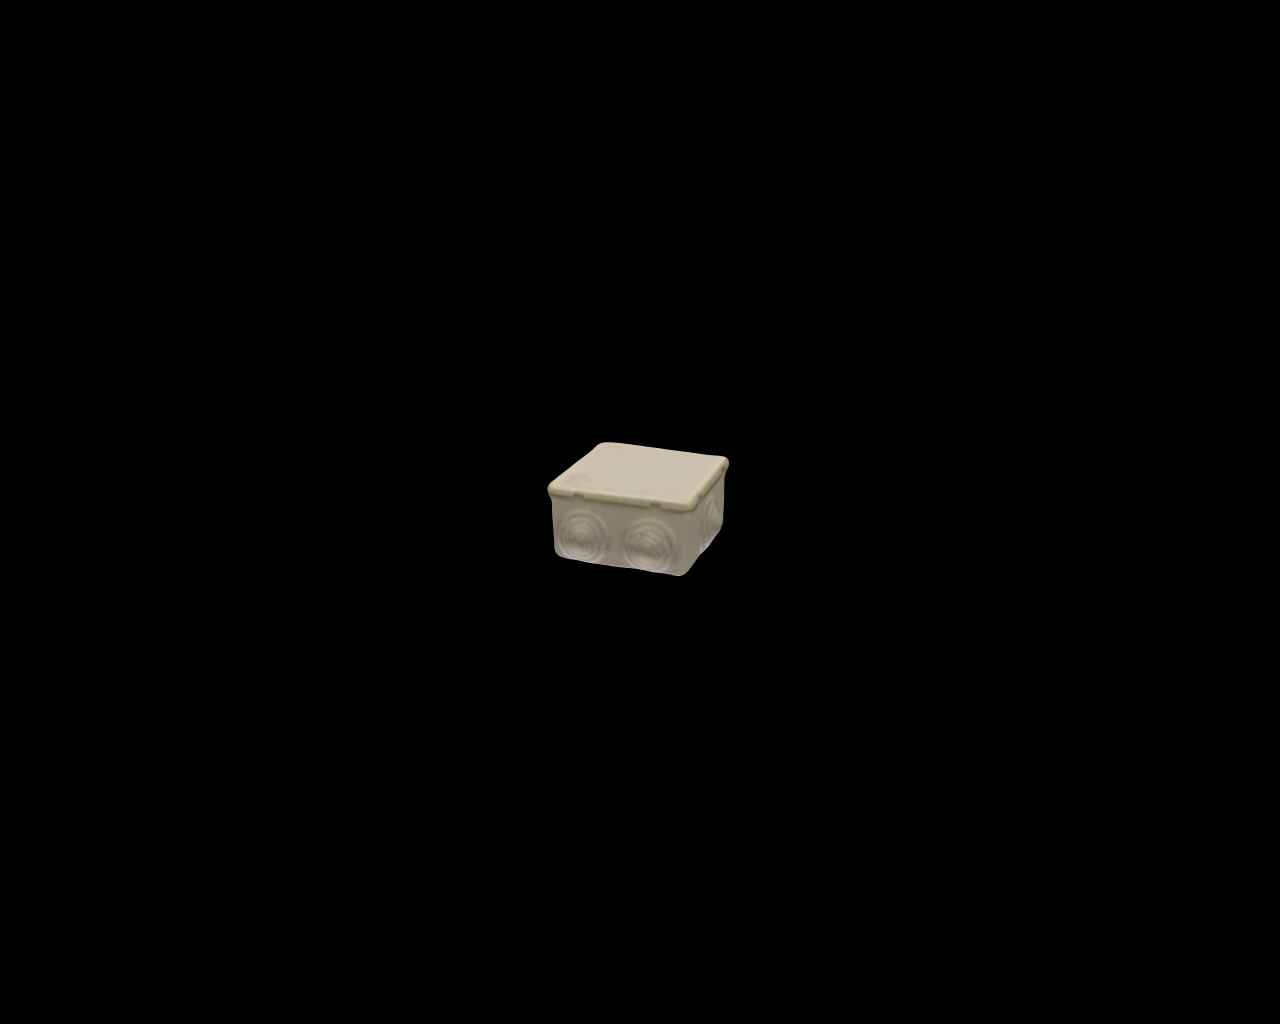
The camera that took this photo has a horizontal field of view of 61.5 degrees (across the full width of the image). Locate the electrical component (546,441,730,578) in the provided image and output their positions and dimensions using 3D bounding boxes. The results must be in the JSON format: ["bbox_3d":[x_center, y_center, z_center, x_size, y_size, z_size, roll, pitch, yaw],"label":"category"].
[{"bbox_3d":[0.001,-0.003,0.650,0.100,0.048,0.100,8,24,18],"label":"electrical component"}]
